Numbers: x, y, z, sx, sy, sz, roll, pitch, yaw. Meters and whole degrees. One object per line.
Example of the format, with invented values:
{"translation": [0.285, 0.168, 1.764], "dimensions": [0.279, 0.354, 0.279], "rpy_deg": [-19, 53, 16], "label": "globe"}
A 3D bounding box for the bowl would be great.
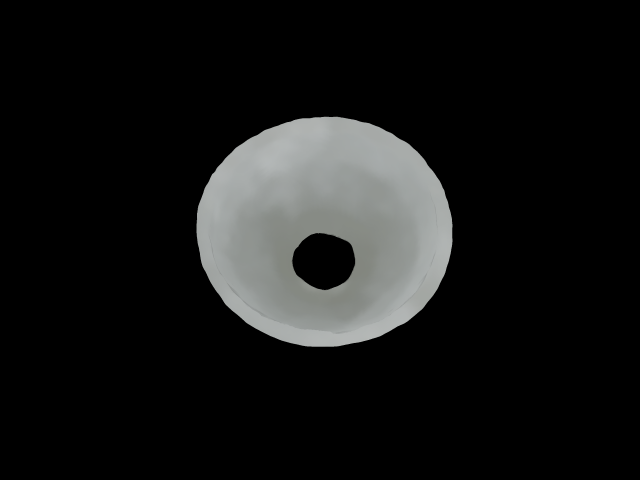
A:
{"translation": [0.004, 0.001, 0.400], "dimensions": [0.167, 0.075, 0.167], "rpy_deg": [0, 65, 0], "label": "bowl"}
